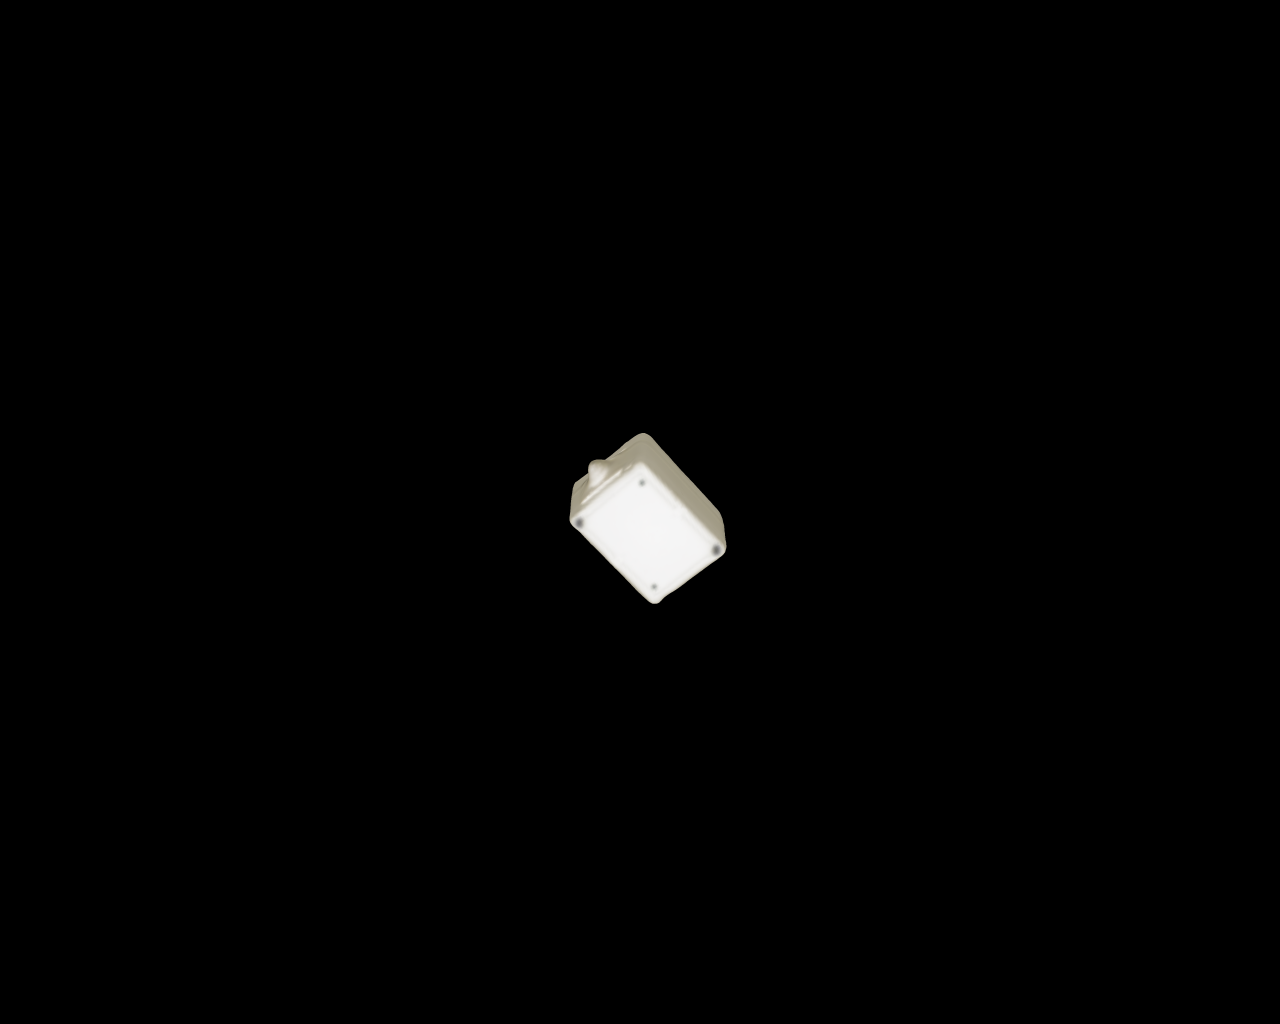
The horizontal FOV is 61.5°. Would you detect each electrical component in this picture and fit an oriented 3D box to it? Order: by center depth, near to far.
[{"bbox_3d":[0.001,-0.003,0.650,0.061,0.096,0.061,-38,20,16],"label":"electrical component"}]
